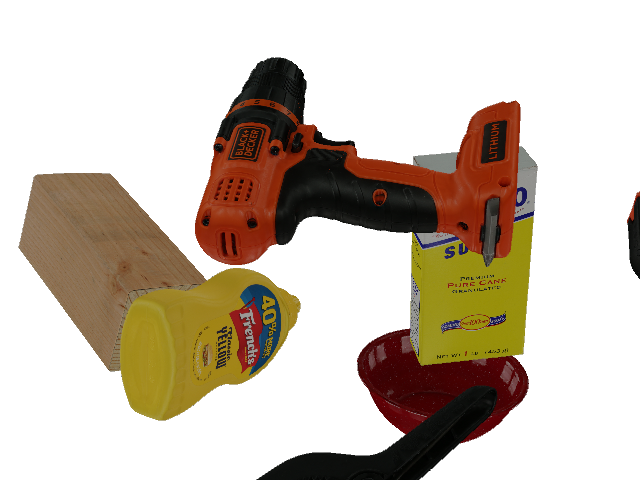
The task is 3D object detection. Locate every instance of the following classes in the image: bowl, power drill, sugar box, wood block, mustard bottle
[{"bbox_3d":[0.114,0.145,1.016,0.162,0.055,0.162,3,25,-1],"label":"bowl"},{"bbox_3d":[0.027,-0.052,0.658,0.188,0.057,0.184,2,43,9],"label":"power drill"},{"bbox_3d":[0.122,0.015,0.869,0.093,0.176,0.048,-6,31,-7],"label":"sugar box"},{"bbox_3d":[-0.204,0.024,1.033,0.090,0.091,0.206,-4,35,-41],"label":"wood block"},{"bbox_3d":[-0.078,0.074,0.872,0.058,0.096,0.191,11,16,32],"label":"mustard bottle"}]

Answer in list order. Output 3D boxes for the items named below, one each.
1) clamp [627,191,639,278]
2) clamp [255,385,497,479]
[{"bbox_3d":[0.267,0.029,0.695,0.120,0.039,0.171,-2,45,-20],"label":"clamp"},{"bbox_3d":[0.034,0.153,0.650,0.210,0.036,0.164,-7,30,2],"label":"clamp"}]
